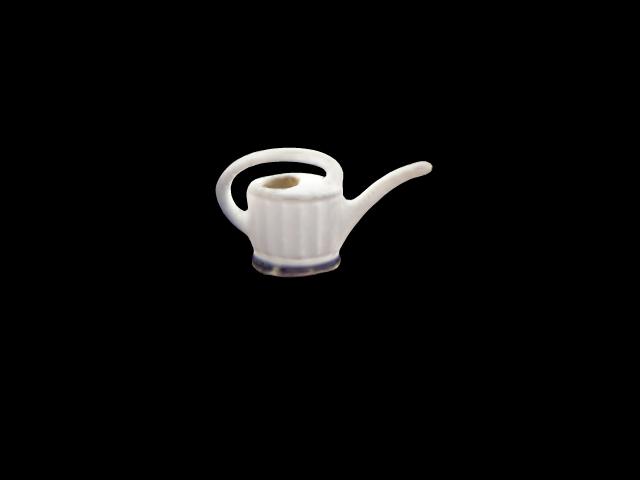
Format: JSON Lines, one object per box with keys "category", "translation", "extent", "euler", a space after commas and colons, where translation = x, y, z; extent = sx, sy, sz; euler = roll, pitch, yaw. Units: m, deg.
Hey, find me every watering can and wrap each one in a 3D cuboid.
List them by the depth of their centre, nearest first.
{"category": "watering can", "translation": [0.003, -0.043, 0.850], "extent": [0.347, 0.220, 0.106], "euler": [2, 28, 3]}
